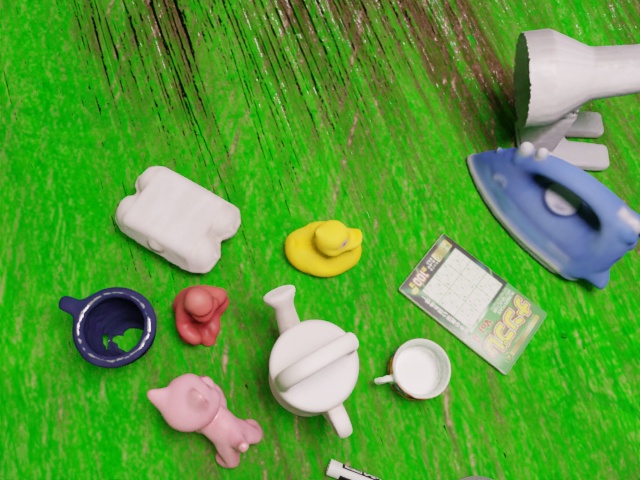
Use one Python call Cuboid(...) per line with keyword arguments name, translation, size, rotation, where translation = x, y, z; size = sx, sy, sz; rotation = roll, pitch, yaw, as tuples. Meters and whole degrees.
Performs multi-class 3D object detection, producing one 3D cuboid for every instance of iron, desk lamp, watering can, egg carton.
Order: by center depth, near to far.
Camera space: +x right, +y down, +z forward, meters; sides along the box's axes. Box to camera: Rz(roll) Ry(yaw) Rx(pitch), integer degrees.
Cuboid(name="watering can", translation=(-0.013, 0.136, 0.639), size=(0.172, 0.194, 0.101), rotation=(40, 72, 9))
Cuboid(name="egg carton", translation=(-0.185, -0.027, 0.745), size=(0.150, 0.069, 0.107), rotation=(28, 71, 4))
Cuboid(name="iron", translation=(0.318, -0.059, 0.769), size=(0.258, 0.141, 0.119), rotation=(41, 72, 9))
Cuboid(name="desk lamp", translation=(0.340, -0.191, 0.778), size=(0.203, 0.213, 0.118), rotation=(2, 71, -5))

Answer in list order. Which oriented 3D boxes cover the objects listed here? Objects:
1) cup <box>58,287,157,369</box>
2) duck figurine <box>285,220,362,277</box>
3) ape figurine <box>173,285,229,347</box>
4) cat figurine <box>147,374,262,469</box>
Cuboid(name="cup", translation=(-0.246, 0.105, 0.679), size=(0.117, 0.095, 0.092), rotation=(24, 70, 3))
Cuboid(name="duck figurine", translation=(0.007, 0.003, 0.745), size=(0.104, 0.086, 0.077), rotation=(0, 71, -6))
Cuboid(name="ape figurine", translation=(-0.146, 0.084, 0.698), size=(0.078, 0.092, 0.076), rotation=(-36, 78, -16))
Cuboid(name="cat figurine", translation=(-0.128, 0.199, 0.646), size=(0.127, 0.118, 0.067), rotation=(38, 72, 8))
